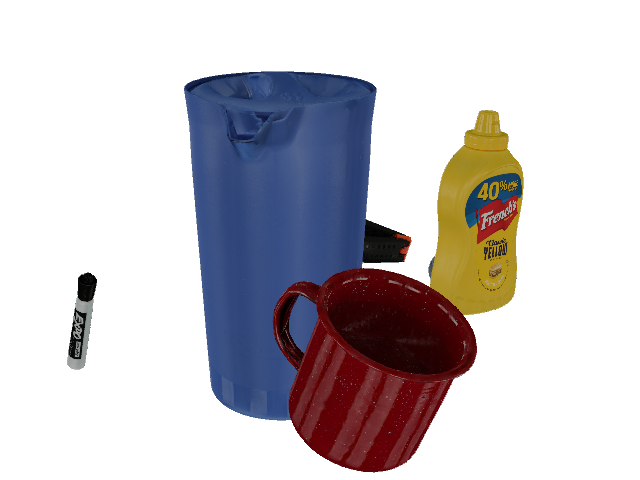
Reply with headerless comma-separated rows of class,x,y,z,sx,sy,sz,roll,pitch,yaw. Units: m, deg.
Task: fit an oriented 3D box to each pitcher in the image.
pitcher,-0.025,-0.002,0.785,0.149,0.243,0.145,-10,22,-29

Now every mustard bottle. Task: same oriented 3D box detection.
mustard bottle,0.153,-0.029,1.023,0.096,0.192,0.058,-11,21,-37

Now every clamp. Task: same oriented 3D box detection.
clamp,0.000,-0.008,1.165,0.210,0.036,0.164,15,20,-10

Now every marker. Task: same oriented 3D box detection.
marker,-0.243,0.082,1.086,0.020,0.121,0.020,11,35,-8

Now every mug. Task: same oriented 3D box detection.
mug,0.020,0.069,0.607,0.117,0.082,0.093,32,34,17

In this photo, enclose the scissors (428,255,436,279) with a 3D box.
scissors,0.132,0.056,1.296,0.201,0.016,0.096,-9,40,-38
